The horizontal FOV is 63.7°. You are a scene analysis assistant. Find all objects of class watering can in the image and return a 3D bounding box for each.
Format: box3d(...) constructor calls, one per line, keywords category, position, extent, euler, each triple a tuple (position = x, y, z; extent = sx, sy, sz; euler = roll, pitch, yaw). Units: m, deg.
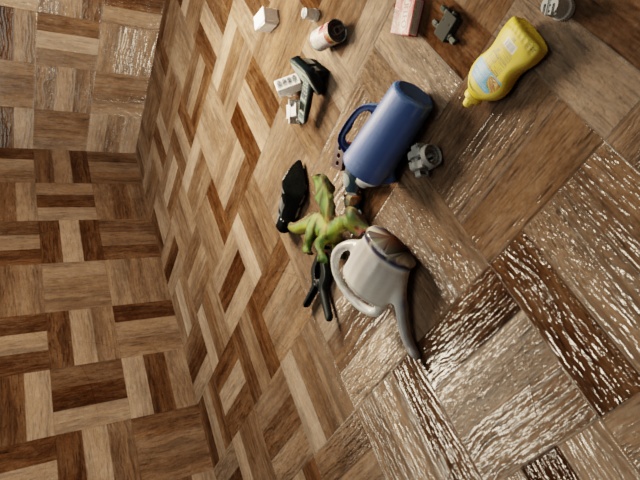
box3d(category="watering can", position=(0.165, 0.111, 1.285), extent=(0.105, 0.220, 0.352), euler=(-12, 48, -49))

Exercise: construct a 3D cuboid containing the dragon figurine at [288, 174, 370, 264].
box3d(category="dragon figurine", position=(0.005, -0.076, 1.502), extent=(0.122, 0.239, 0.415), euler=(-5, 22, -33))
